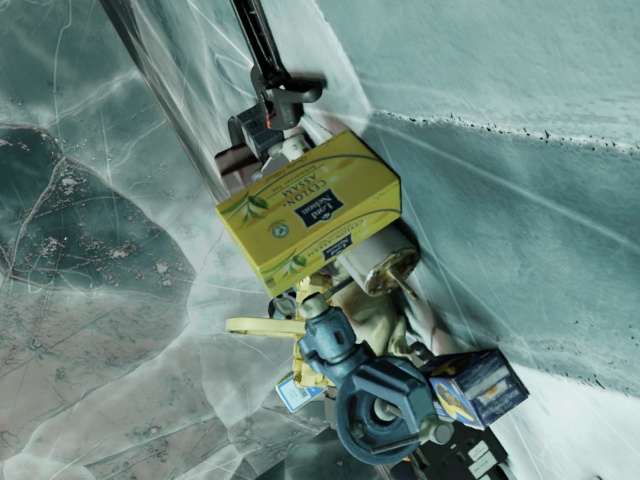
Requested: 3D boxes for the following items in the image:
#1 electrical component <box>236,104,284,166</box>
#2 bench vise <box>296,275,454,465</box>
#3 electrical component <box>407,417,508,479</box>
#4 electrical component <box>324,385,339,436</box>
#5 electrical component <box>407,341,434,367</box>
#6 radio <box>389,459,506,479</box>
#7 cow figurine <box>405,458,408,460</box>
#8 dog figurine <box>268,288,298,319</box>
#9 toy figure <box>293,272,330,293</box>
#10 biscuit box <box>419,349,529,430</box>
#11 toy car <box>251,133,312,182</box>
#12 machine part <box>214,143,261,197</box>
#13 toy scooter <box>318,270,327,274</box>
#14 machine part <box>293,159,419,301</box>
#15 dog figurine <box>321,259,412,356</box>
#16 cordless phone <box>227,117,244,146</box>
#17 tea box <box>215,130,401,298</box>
[{"bbox_3d":[-0.092,-0.173,0.844,0.075,0.048,0.119,54,169,16],"label":"electrical component"},{"bbox_3d":[0.061,0.155,0.591,0.241,0.129,0.223,-5,103,71],"label":"bench vise"},{"bbox_3d":[0.182,0.292,0.735,0.134,0.115,0.058,58,171,9],"label":"electrical component"},{"bbox_3d":[0.039,0.293,0.947,0.045,0.078,0.102,12,112,36],"label":"electrical component"},{"bbox_3d":[0.154,0.181,0.794,0.094,0.021,0.063,41,159,57],"label":"electrical component"},{"bbox_3d":[0.207,0.401,0.872,0.073,0.131,0.229,59,168,2],"label":"radio"},{"bbox_3d":[0.127,0.343,1.036,0.195,0.127,0.085,-38,-61,-68],"label":"cow figurine"},{"bbox_3d":[-0.027,0.199,1.234,0.109,0.191,0.219,40,144,39],"label":"dog figurine"},{"bbox_3d":[-0.011,0.082,1.087,0.089,0.082,0.180,47,164,-1],"label":"toy figure"},{"bbox_3d":[0.163,0.172,0.636,0.059,0.063,0.202,58,168,9],"label":"biscuit box"},{"bbox_3d":[-0.052,-0.096,0.803,0.073,0.056,0.202,58,158,0],"label":"toy car"},{"bbox_3d":[-0.118,-0.080,0.997,0.201,0.087,0.200,-129,17,-76],"label":"machine part"},{"bbox_3d":[-0.002,-0.003,0.840,0.135,0.075,0.184,59,172,-2],"label":"toy scooter"},{"bbox_3d":[0.036,-0.017,0.638,0.243,0.079,0.079,49,165,33],"label":"machine part"},{"bbox_3d":[0.066,0.072,0.772,0.172,0.121,0.190,-11,-83,-78],"label":"dog figurine"},{"bbox_3d":[-0.171,-0.164,1.160,0.147,0.089,0.184,179,71,-76],"label":"cordless phone"},{"bbox_3d":[-0.010,-0.030,0.565,0.098,0.170,0.068,49,165,32],"label":"tea box"}]
